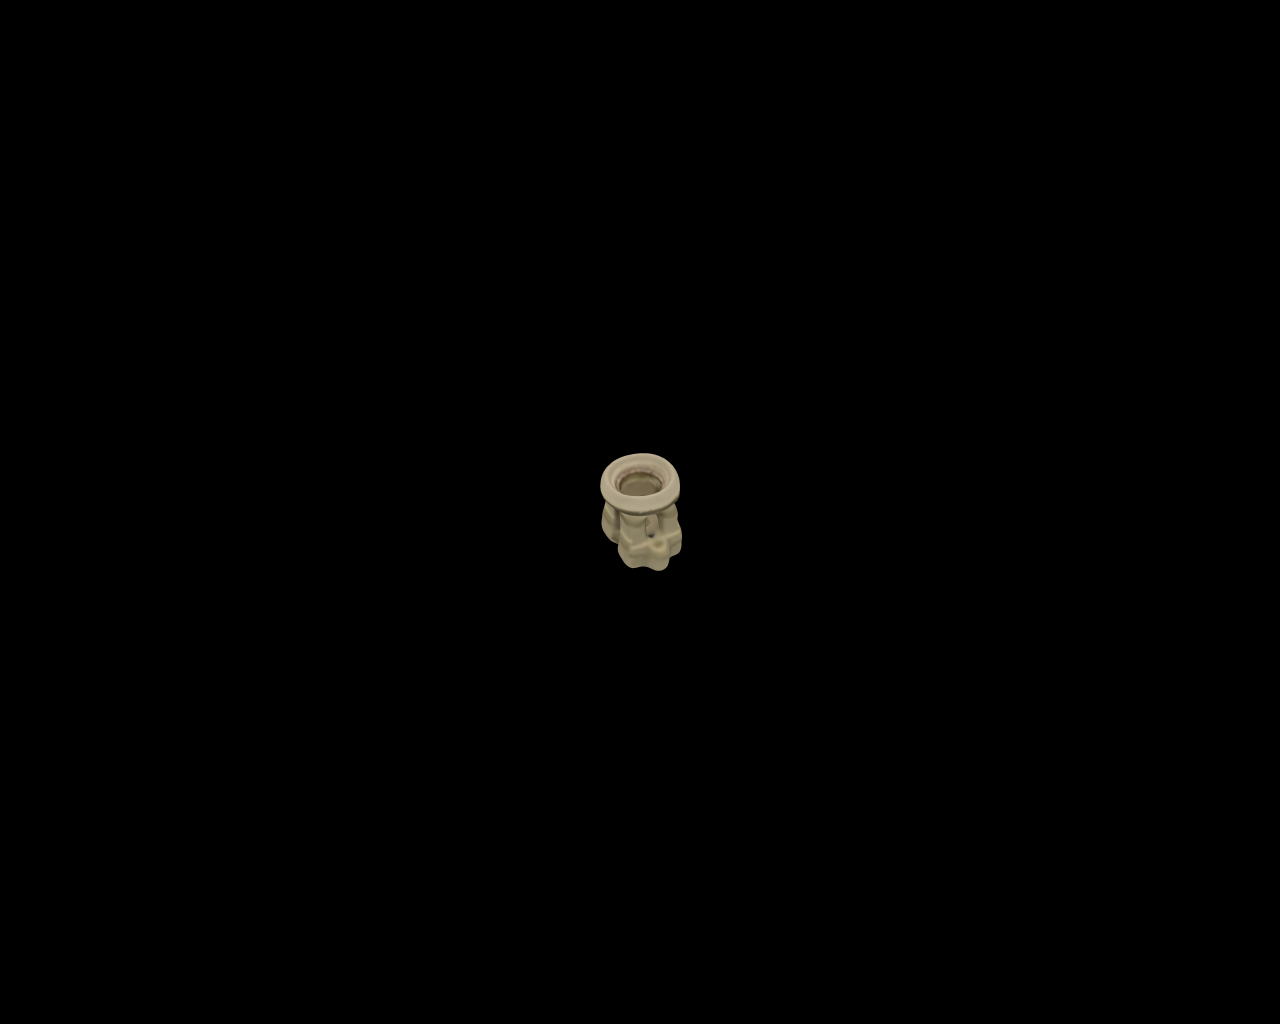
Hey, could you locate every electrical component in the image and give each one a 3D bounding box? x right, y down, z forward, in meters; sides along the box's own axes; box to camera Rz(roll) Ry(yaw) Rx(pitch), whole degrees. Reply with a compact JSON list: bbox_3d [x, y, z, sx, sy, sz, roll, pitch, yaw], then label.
[{"bbox_3d":[0.001,-0.003,0.650,0.048,0.055,0.066,-19,46,-19],"label":"electrical component"}]
